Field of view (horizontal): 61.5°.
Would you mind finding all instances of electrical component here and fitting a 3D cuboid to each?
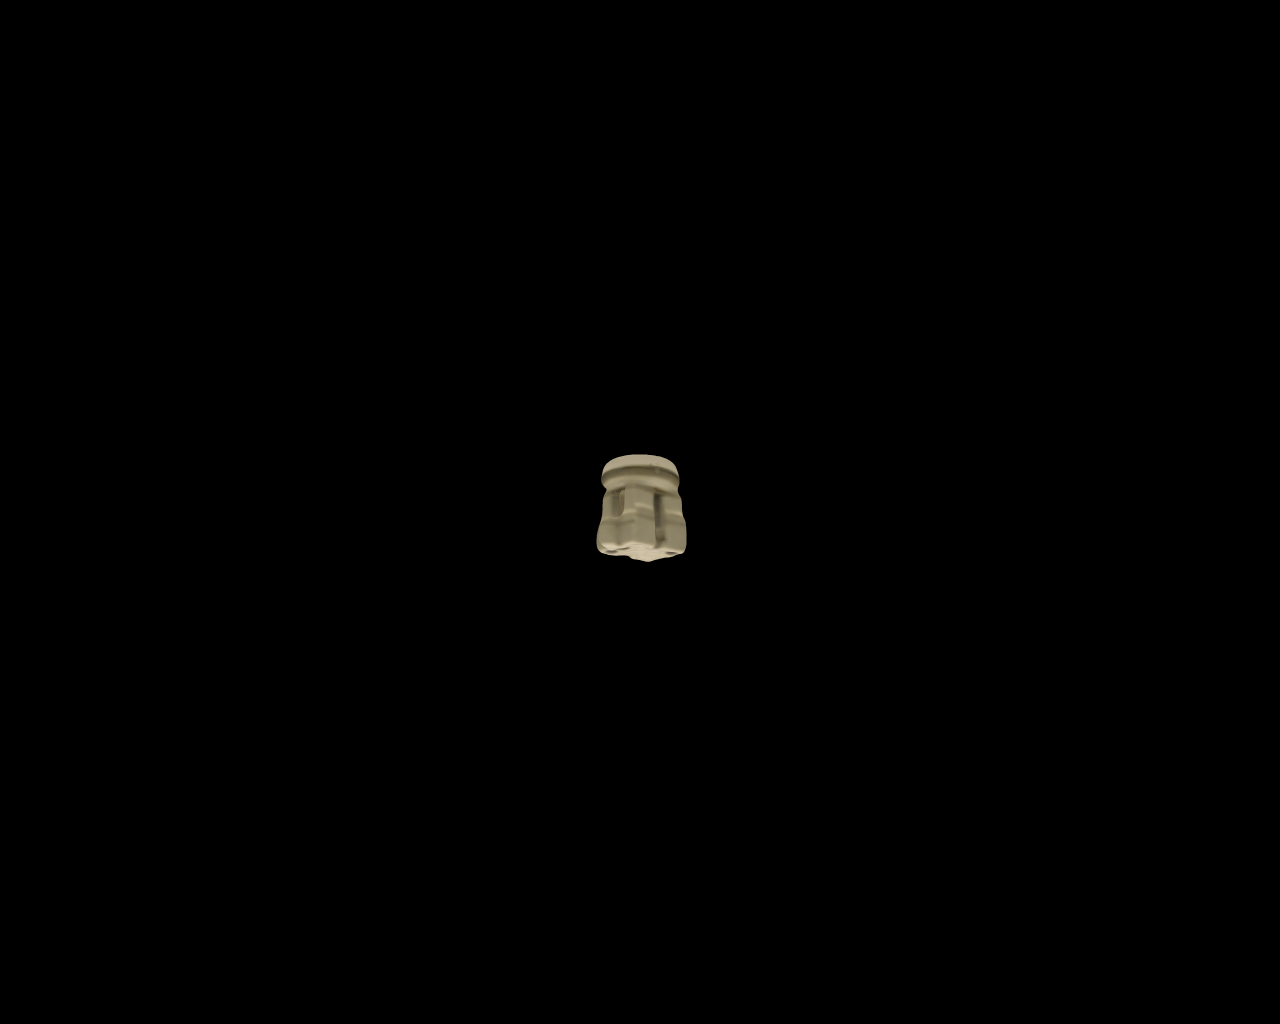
[{"bbox_3d":[0.001,-0.003,0.650,0.066,0.055,0.048,14,-22,-40],"label":"electrical component"}]
